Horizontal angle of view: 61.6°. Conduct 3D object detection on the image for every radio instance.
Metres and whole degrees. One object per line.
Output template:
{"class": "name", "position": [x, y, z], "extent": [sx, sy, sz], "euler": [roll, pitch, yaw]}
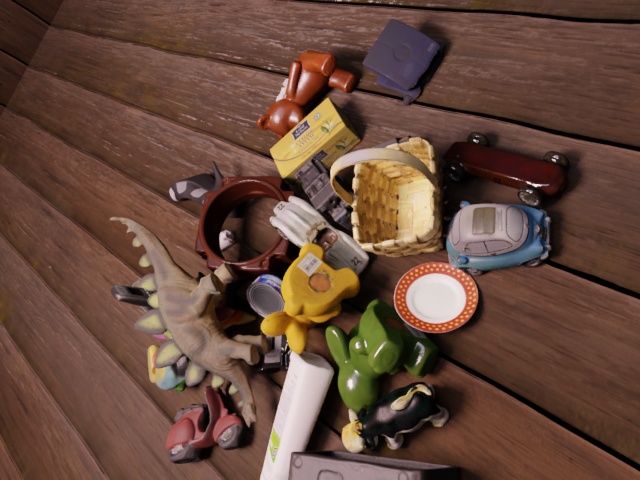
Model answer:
{"class": "radio", "position": [0.071, 0.350, 0.773], "extent": [0.230, 0.131, 0.073], "euler": [-9, 67, 34]}

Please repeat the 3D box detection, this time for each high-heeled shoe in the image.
{"class": "high-heeled shoe", "position": [-0.273, -0.089, 1.276], "extent": [0.249, 0.086, 0.145], "euler": [-23, 89, 48]}

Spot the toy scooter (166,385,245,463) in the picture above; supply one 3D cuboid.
{"class": "toy scooter", "position": [-0.222, 0.345, 1.032], "extent": [0.184, 0.075, 0.135], "euler": [-25, 58, 23]}

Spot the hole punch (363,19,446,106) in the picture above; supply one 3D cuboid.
{"class": "hole punch", "position": [0.159, -0.347, 1.032], "extent": [0.116, 0.092, 0.142], "euler": [34, 89, 37]}

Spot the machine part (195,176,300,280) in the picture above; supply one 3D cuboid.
{"class": "machine part", "position": [-0.140, -0.025, 1.079], "extent": [0.202, 0.087, 0.201], "euler": [2, 71, 14]}

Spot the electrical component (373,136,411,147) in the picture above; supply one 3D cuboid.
{"class": "electrical component", "position": [0.128, -0.157, 0.985], "extent": [0.102, 0.078, 0.045], "euler": [-17, 88, 25]}

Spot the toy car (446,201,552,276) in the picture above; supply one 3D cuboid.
{"class": "toy car", "position": [0.256, -0.009, 0.807], "extent": [0.162, 0.102, 0.109], "euler": [-4, 70, 38]}

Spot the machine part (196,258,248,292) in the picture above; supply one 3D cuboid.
{"class": "machine part", "position": [-0.207, 0.088, 1.135], "extent": [0.139, 0.084, 0.039], "euler": [-26, 30, 12]}

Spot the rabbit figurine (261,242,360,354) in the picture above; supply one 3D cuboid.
{"class": "rabbit figurine", "position": [-0.021, 0.116, 0.929], "extent": [0.122, 0.173, 0.162], "euler": [30, 61, 3]}

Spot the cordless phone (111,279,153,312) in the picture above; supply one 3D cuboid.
{"class": "cordless phone", "position": [-0.390, 0.116, 1.182], "extent": [0.147, 0.184, 0.088], "euler": [36, 99, 40]}

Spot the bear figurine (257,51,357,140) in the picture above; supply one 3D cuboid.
{"class": "bear figurine", "position": [-0.034, -0.294, 1.133], "extent": [0.132, 0.120, 0.195], "euler": [31, 93, 37]}

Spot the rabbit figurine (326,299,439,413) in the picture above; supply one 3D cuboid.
{"class": "rabbit figurine", "position": [0.072, 0.189, 0.855], "extent": [0.159, 0.121, 0.170], "euler": [46, 116, 42]}

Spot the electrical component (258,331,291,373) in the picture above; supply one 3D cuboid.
{"class": "electrical component", "position": [-0.071, 0.187, 1.003], "extent": [0.075, 0.047, 0.119], "euler": [-8, 68, 34]}

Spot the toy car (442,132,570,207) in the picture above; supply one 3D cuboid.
{"class": "toy car", "position": [0.290, -0.113, 0.855], "extent": [0.202, 0.053, 0.089], "euler": [25, 72, 41]}

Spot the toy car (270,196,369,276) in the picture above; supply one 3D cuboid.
{"class": "toy car", "position": [-0.002, -0.003, 0.979], "extent": [0.202, 0.056, 0.073], "euler": [39, 75, 10]}

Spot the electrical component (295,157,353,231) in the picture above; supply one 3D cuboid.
{"class": "electrical component", "position": [0.027, -0.079, 0.998], "extent": [0.058, 0.114, 0.134], "euler": [-45, 50, 16]}

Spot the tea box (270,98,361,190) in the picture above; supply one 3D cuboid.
{"class": "tea box", "position": [-0.012, -0.195, 1.105], "extent": [0.169, 0.068, 0.098], "euler": [-40, 52, 18]}

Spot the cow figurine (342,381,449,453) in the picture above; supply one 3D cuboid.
{"class": "cow figurine", "position": [0.099, 0.267, 0.797], "extent": [0.167, 0.098, 0.068], "euler": [-30, 56, 9]}

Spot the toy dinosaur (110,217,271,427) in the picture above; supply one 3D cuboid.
{"class": "toy dinosaur", "position": [-0.240, 0.127, 0.984], "extent": [0.198, 0.105, 0.471], "euler": [-32, 77, 14]}

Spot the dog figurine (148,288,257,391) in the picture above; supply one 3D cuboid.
{"class": "dog figurine", "position": [-0.237, 0.196, 1.087], "extent": [0.219, 0.108, 0.191], "euler": [-20, 60, 26]}
